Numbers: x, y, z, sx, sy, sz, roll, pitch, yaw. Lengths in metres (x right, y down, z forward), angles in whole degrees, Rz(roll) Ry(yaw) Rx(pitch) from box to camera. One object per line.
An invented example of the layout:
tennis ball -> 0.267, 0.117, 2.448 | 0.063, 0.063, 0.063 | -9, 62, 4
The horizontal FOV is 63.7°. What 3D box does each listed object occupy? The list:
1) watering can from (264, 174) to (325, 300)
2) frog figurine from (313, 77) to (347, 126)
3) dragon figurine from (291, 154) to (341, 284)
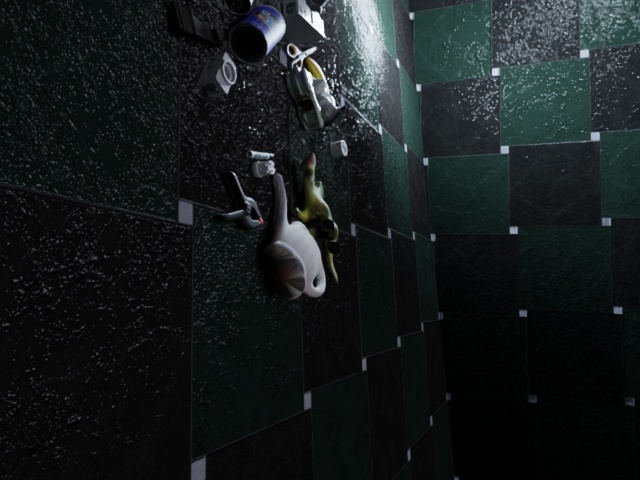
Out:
watering can -> -0.081, 0.008, 1.348 | 0.345, 0.103, 0.228 | 65, 25, -11
frog figurine -> -0.003, -0.450, 1.670 | 0.159, 0.121, 0.140 | 39, 23, -9
dragon figurine -> 0.005, -0.079, 1.577 | 0.249, 0.122, 0.401 | -83, 163, -47
